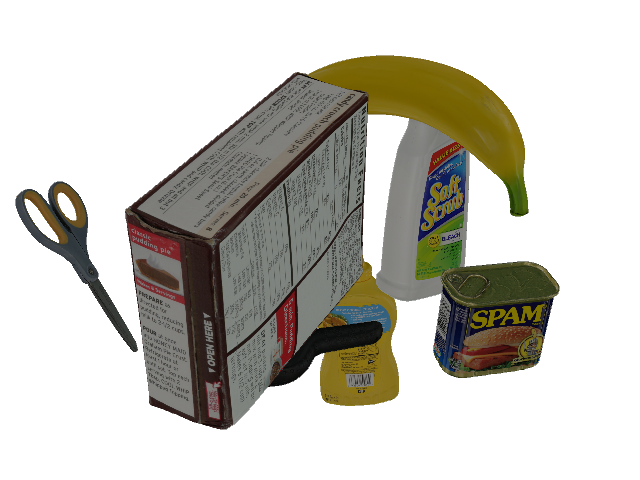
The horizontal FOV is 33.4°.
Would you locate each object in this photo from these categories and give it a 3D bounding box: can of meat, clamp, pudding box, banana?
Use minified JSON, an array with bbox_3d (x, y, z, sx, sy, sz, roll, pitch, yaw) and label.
[{"bbox_3d":[0.154,0.071,0.953,0.102,0.084,0.057,-5,32,-16],"label":"can of meat"},{"bbox_3d":[-0.034,0.096,1.094,0.171,0.039,0.120,-22,37,-33],"label":"clamp"},{"bbox_3d":[-0.022,0.002,0.400,0.039,0.090,0.113,17,40,22],"label":"pudding box"},{"bbox_3d":[0.052,-0.080,0.661,0.198,0.069,0.037,27,7,36],"label":"banana"}]

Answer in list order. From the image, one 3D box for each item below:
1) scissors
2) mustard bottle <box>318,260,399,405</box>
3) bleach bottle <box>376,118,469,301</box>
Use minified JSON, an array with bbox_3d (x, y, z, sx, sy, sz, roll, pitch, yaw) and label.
[{"bbox_3d":[-0.243,0.018,1.129,0.016,0.201,0.096,-26,23,29],"label":"scissors"},{"bbox_3d":[0.043,0.101,1.276,0.096,0.192,0.058,-3,20,1],"label":"mustard bottle"},{"bbox_3d":[0.116,-0.064,1.176,0.102,0.251,0.068,-13,26,-30],"label":"bleach bottle"}]
